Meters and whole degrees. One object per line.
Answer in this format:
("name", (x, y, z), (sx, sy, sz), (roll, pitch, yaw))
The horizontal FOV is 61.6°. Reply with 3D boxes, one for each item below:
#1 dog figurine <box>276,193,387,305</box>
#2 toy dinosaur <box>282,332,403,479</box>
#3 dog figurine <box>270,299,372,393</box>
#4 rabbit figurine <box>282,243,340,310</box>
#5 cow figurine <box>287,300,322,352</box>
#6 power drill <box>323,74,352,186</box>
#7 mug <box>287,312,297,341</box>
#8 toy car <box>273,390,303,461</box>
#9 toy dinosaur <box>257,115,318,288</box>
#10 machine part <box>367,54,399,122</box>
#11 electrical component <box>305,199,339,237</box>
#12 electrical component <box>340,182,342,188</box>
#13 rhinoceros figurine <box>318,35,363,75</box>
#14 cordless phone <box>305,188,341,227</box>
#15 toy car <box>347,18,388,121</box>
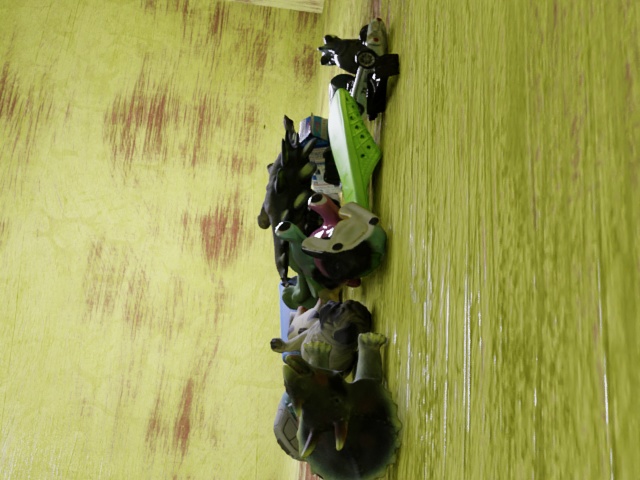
("dog figurine", (0.033, 0.040, 0.842), (0.108, 0.192, 0.219), (-49, -39, -23))
("toy dinosaur", (0.022, 0.253, 0.717), (0.404, 0.131, 0.192), (92, 180, -52))
("dog figurine", (0.038, 0.163, 0.868), (0.190, 0.172, 0.121), (-38, 73, 33))
("rabbit figurine", (-0.027, 0.080, 1.173), (0.159, 0.121, 0.170), (27, 146, 52))
("cow figurine", (-0.005, 0.182, 1.055), (0.195, 0.085, 0.127), (-30, 28, 57))
("power drill", (0.051, -0.215, 1.143), (0.231, 0.086, 0.207), (89, -170, -54))
("mug", (-0.023, 0.216, 1.276), (0.109, 0.107, 0.080), (102, 174, -82))
("toy car", (-0.031, 0.342, 0.976), (0.162, 0.103, 0.109), (58, 158, 15))
("toy dinosaur", (-0.066, -0.088, 1.081), (0.198, 0.105, 0.471), (110, 161, -56))
("machine part", (0.095, -0.248, 0.857), (0.139, 0.039, 0.084), (116, 164, -81))
("electrical component", (-0.002, -0.003, 1.065), (0.115, 0.058, 0.134), (-77, -2, -57))
("electrical component", (0.065, -0.120, 1.004), (0.102, 0.045, 0.078), (106, 170, -65))
("rhinoceros figurine", (0.051, -0.372, 1.087), (0.190, 0.112, 0.073), (-114, 26, -64))
("cordless phone", (-0.049, -0.064, 1.268), (0.146, 0.184, 0.088), (-53, -13, 5))
("toy car", (0.083, -0.296, 0.958), (0.201, 0.056, 0.073), (106, 175, -57))
